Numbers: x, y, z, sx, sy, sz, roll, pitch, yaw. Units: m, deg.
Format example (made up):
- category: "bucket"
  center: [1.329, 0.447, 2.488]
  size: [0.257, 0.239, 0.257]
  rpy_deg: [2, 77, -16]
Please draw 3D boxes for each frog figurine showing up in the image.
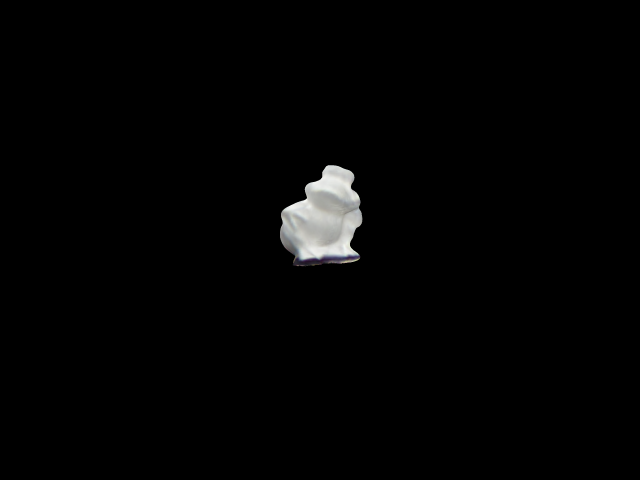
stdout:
- category: "frog figurine"
  center: [0.003, -0.043, 0.850]
  size: [0.137, 0.159, 0.123]
  rpy_deg: [0, 3, -4]
